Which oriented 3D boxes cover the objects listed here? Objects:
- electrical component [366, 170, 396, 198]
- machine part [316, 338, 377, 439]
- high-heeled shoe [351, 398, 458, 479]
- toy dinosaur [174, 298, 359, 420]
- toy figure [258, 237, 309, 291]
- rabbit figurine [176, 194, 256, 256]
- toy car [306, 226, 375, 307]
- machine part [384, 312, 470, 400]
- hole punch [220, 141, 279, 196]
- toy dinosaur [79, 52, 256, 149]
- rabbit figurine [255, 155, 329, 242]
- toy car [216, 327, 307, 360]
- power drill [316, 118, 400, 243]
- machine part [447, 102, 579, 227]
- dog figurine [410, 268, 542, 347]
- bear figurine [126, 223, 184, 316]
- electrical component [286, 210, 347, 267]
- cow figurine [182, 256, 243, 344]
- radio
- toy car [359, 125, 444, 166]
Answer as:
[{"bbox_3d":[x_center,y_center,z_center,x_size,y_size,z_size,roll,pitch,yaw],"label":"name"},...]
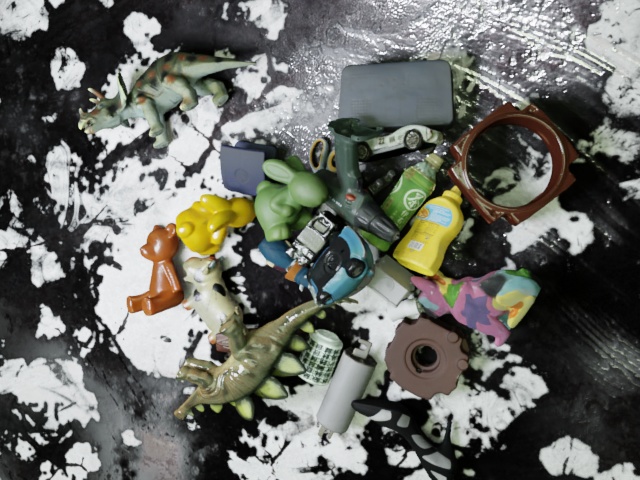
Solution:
[{"bbox_3d":[0.122,-0.110,1.117,0.063,0.094,0.021,-36,81,-22],"label":"electrical component"},{"bbox_3d":[0.057,0.325,1.164,0.079,0.079,0.243,25,99,12],"label":"machine part"},{"bbox_3d":[0.172,0.425,1.126,0.249,0.086,0.145,14,86,0],"label":"high-heeled shoe"},{"bbox_3d":[-0.134,0.240,1.113,0.198,0.105,0.471,44,104,-9],"label":"toy dinosaur"},{"bbox_3d":[-0.067,0.050,1.187,0.154,0.058,0.064,42,109,4],"label":"toy figure"},{"bbox_3d":[-0.227,-0.052,1.188,0.173,0.162,0.122,-18,77,-1],"label":"rabbit figurine"},{"bbox_3d":[0.053,0.062,1.049,0.161,0.103,0.109,-54,38,20],"label":"toy car"},{"bbox_3d":[0.222,0.243,1.123,0.180,0.056,0.179,2,95,17],"label":"machine part"},{"bbox_3d":[-0.159,-0.155,1.181,0.142,0.092,0.115,9,101,11],"label":"hole punch"},{"bbox_3d":[-0.343,-0.345,1.206,0.405,0.131,0.192,-31,86,10],"label":"toy dinosaur"},{"bbox_3d":[-0.049,-0.096,1.101,0.170,0.121,0.159,-25,86,45],"label":"rabbit figurine"},{"bbox_3d":[-0.128,0.222,1.188,0.202,0.053,0.089,-2,106,-9],"label":"toy car"},{"bbox_3d":[0.077,-0.124,1.048,0.232,0.086,0.207,32,139,38],"label":"power drill"},{"bbox_3d":[0.363,-0.143,1.024,0.201,0.087,0.201,-38,83,8],"label":"machine part"},{"bbox_3d":[0.294,0.099,1.057,0.219,0.108,0.191,31,127,16],"label":"dog figurine"},{"bbox_3d":[-0.379,0.063,1.239,0.120,0.132,0.195,2,103,43],"label":"bear figurine"},{"bbox_3d":[-0.002,-0.003,1.122,0.058,0.134,0.115,42,102,9],"label":"electrical component"},{"bbox_3d":[-0.246,0.122,1.227,0.127,0.085,0.195,-36,88,13],"label":"cow figurine"},{"bbox_3d":[0.155,-0.288,1.090,0.230,0.073,0.131,1,94,14],"label":"radio"},{"bbox_3d":[0.148,-0.190,1.076,0.202,0.073,0.056,-8,83,36],"label":"toy car"}]
